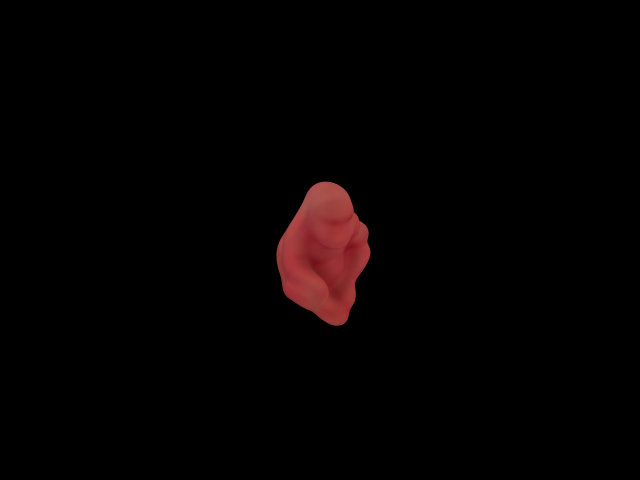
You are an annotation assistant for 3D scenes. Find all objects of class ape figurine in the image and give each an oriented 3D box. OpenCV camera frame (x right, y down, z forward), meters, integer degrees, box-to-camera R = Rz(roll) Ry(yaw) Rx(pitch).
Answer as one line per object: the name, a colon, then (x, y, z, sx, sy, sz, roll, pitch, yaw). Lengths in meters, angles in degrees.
ape figurine: (0.004, 0.001, 0.400, 0.078, 0.092, 0.076, -27, 49, -26)
